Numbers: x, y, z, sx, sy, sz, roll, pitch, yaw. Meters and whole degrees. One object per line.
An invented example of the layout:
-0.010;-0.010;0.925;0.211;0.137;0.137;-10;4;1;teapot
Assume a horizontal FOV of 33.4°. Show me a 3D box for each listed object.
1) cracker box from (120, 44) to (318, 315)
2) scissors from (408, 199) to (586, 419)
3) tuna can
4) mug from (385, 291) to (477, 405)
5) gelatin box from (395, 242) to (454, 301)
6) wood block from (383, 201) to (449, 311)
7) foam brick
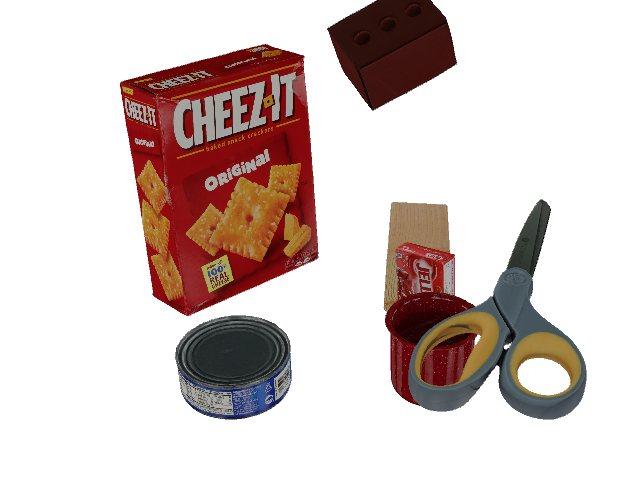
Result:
-0.086;-0.058;0.996;0.163;0.214;0.072;-22;30;-34;cracker box
0.121;0.035;0.581;0.096;0.016;0.201;19;39;30;scissors
-0.064;0.095;0.799;0.086;0.034;0.086;-2;32;1;tuna can
0.118;0.105;1.064;0.093;0.081;0.117;24;41;34;mug
0.134;0.052;1.360;0.073;0.089;0.030;17;34;36;gelatin box
0.145;0.023;1.599;0.091;0.090;0.206;4;25;4;wood block
0.055;-0.147;0.805;0.078;0.053;0.051;-30;-36;-3;foam brick
